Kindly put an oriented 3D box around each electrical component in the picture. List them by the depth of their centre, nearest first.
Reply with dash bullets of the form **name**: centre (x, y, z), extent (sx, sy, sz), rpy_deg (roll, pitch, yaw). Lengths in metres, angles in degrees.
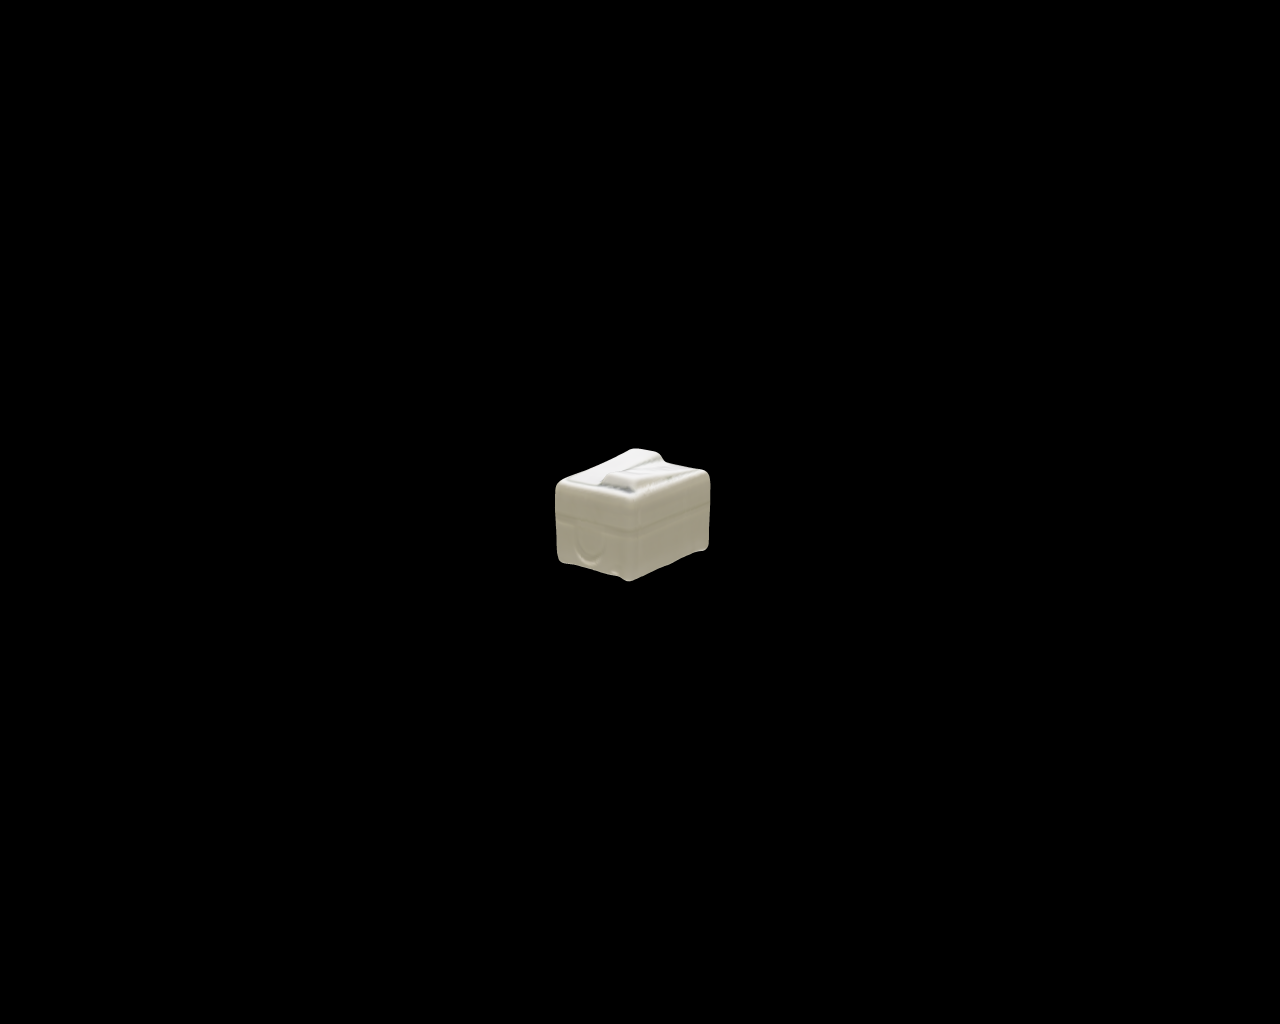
- **electrical component**: centre (0.001, -0.003, 0.650), extent (0.062, 0.061, 0.096), rpy_deg (14, 22, 38)
